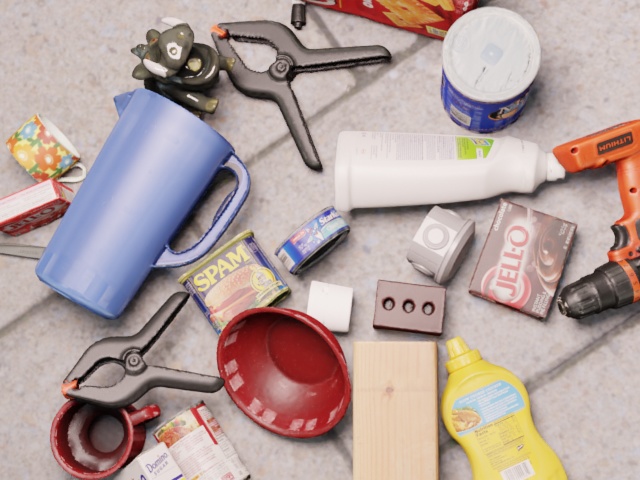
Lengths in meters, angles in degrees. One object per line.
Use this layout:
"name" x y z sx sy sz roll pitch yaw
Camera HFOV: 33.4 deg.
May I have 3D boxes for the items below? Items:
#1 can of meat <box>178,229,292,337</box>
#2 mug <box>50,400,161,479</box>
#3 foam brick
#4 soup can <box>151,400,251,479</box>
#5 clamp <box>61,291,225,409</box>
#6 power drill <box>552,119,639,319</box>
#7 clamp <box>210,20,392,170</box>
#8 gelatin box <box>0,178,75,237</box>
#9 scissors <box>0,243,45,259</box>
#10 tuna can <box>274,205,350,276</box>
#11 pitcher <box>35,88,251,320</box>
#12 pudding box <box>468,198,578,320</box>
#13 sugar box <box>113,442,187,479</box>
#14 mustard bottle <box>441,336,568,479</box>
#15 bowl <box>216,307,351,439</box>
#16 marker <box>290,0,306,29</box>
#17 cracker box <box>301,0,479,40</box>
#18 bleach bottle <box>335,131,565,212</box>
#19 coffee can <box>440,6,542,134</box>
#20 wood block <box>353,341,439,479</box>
"can of meat" -0.095 0.052 1.209 0.102 0.057 0.084 -36 82 0
"mug" -0.231 0.211 1.186 0.117 0.081 0.093 -27 80 1
"foam brick" 0.099 0.076 1.186 0.078 0.051 0.053 6 82 7
"soup can" -0.130 0.238 1.178 0.068 0.068 0.102 -35 80 0
"clamp" -0.197 0.124 1.155 0.171 0.039 0.120 -11 63 -13
"power drill" 0.316 -0.023 1.147 0.184 0.057 0.187 -22 97 -12
"clamp" -0.042 -0.187 1.248 0.210 0.036 0.164 25 85 11
"gelatin box" -0.334 -0.036 1.237 0.089 0.073 0.030 -23 80 2
"scissors" -0.305 0.035 1.252 0.202 0.016 0.096 -9 78 4
"tuna can" -0.008 0.001 1.191 0.086 0.086 0.034 -39 82 -1
"pitcher" -0.200 -0.032 1.187 0.149 0.144 0.243 23 80 48
"pudding box" 0.225 0.021 1.187 0.090 0.039 0.113 20 84 9
"sugar box" -0.156 0.316 1.157 0.048 0.093 0.176 -28 78 -42
"mustard bottle" 0.185 0.195 1.156 0.096 0.058 0.191 -25 80 1
"bowl" -0.031 0.134 1.168 0.162 0.055 0.162 11 118 21
"marker" -0.025 -0.311 1.273 0.020 0.020 0.121 0 82 6
"cracker box" 0.072 -0.293 1.172 0.214 0.164 0.072 16 83 5
"bleach bottle" 0.144 -0.077 1.184 0.251 0.102 0.068 1 126 5
"coffee can" 0.184 -0.183 1.170 0.103 0.140 0.103 -1 82 6
"wood block" 0.083 0.214 1.148 0.091 0.090 0.206 0 82 7
